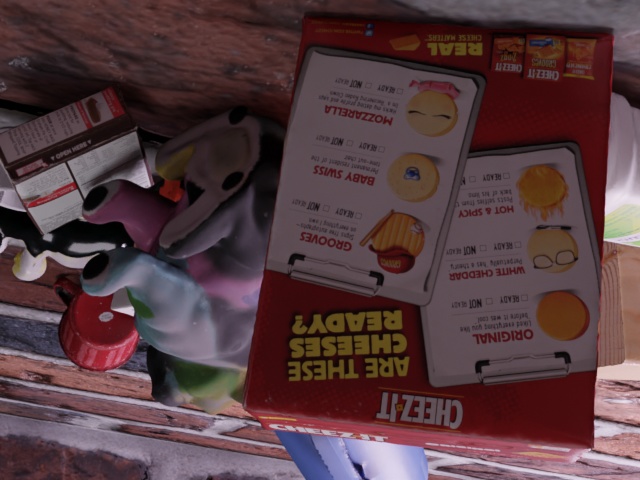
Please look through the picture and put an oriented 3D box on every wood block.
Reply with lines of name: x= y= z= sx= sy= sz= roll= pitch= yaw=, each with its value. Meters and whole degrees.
wood block: x=0.259 y=0.057 z=0.801 sx=0.205 sy=0.090 sz=0.091 roll=7 pitch=166 yaw=-33

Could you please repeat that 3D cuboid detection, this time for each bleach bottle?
bleach bottle: x=0.251 y=-0.021 z=0.664 sx=0.250 sy=0.068 sz=0.103 roll=12 pitch=162 yaw=-21

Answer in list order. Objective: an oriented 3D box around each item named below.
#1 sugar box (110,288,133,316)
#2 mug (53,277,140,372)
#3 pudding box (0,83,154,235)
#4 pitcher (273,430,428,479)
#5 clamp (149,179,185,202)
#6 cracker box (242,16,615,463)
sugar box: x=-0.128 y=0.077 z=1.161 sx=0.094 sy=0.048 sz=0.176 roll=-11 pitch=151 yaw=45
mug: x=-0.251 y=0.085 z=1.191 sx=0.117 sy=0.093 sz=0.082 roll=45 pitch=154 yaw=3
pudding box: x=-0.163 y=-0.051 z=0.719 sx=0.090 sy=0.039 sz=0.113 roll=-26 pitch=168 yaw=-11
pitcher: x=0.016 y=0.151 z=0.931 sx=0.145 sy=0.149 sz=0.242 roll=14 pitch=141 yaw=38
clamp: x=-0.107 y=-0.015 z=0.878 sx=0.120 sy=0.039 sz=0.171 roll=-2 pitch=161 yaw=18
cracker box: x=0.059 y=-0.003 z=0.548 sx=0.164 sy=0.213 sz=0.072 roll=5 pitch=162 yaw=9
